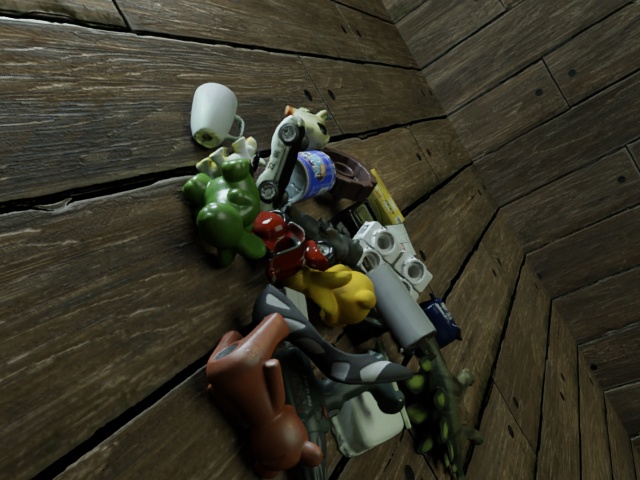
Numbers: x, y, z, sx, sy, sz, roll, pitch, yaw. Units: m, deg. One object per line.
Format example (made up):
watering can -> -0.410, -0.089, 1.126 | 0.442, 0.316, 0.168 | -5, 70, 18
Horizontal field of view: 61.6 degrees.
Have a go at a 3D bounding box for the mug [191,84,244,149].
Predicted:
mug -> -0.195, -0.220, 1.012 | 0.109, 0.081, 0.107 | 35, 48, -37

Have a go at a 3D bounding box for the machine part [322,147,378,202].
machine part -> 0.050, -0.158, 1.296 | 0.179, 0.056, 0.179 | 21, 30, -13

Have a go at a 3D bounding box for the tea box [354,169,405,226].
tea box -> 0.150, -0.099, 1.456 | 0.169, 0.068, 0.098 | 59, 28, -1

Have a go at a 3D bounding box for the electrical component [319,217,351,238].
electrical component -> 0.037, -0.016, 1.204 | 0.094, 0.063, 0.021 | 52, 56, -14

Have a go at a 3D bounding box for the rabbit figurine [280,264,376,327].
rabbit figurine -> 0.007, 0.096, 0.998 | 0.173, 0.122, 0.162 | 25, -2, -14

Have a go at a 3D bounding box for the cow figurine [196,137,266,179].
cow figurine -> -0.151, -0.137, 1.009 | 0.098, 0.068, 0.167 | 59, 31, -10

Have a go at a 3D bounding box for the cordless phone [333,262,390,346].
cordless phone -> 0.091, 0.121, 1.153 | 0.146, 0.089, 0.184 | -6, 65, -59

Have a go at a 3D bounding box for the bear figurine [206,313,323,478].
bear figurine -> -0.071, 0.224, 0.761 | 0.195, 0.120, 0.132 | 57, 25, -10

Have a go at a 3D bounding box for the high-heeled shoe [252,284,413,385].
high-heeled shoe -> 0.018, 0.144, 0.825 | 0.086, 0.249, 0.145 | 86, 7, -78

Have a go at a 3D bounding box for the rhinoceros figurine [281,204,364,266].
rhinoceros figurine -> -0.002, -0.003, 1.081 | 0.190, 0.073, 0.112 | 27, 6, -6

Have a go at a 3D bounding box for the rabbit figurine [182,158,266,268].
rabbit figurine -> -0.157, -0.031, 0.860 | 0.170, 0.121, 0.158 | -89, 163, -66

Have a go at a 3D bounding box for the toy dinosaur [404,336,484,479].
toy dinosaur -> 0.258, 0.334, 1.162 | 0.198, 0.105, 0.471 | -11, 85, -58

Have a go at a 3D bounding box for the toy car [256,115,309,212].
toy car -> -0.076, -0.142, 1.033 | 0.073, 0.056, 0.201 | 15, 95, -73

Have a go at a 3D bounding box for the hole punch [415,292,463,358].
hole punch -> 0.266, 0.215, 1.318 | 0.142, 0.116, 0.092 | 59, 37, -2

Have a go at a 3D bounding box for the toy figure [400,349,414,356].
toy figure -> 0.196, 0.197, 1.261 | 0.064, 0.058, 0.154 | -20, 91, -26

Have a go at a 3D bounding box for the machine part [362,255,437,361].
machine part -> 0.153, 0.133, 1.067 | 0.079, 0.079, 0.243 | 4, 47, -57

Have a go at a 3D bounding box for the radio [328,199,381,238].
radio -> 0.116, 0.024, 1.284 | 0.229, 0.073, 0.131 | 60, 29, 0

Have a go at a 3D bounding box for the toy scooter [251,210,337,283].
toy scooter -> -0.073, 0.017, 0.946 | 0.184, 0.075, 0.135 | 29, 45, 27

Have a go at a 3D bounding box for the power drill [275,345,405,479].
power drill -> 0.030, 0.272, 0.866 | 0.207, 0.086, 0.232 | -11, 62, -24

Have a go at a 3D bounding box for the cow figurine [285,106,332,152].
cow figurine -> -0.026, -0.265, 1.273 | 0.127, 0.085, 0.195 | 14, 25, -22
